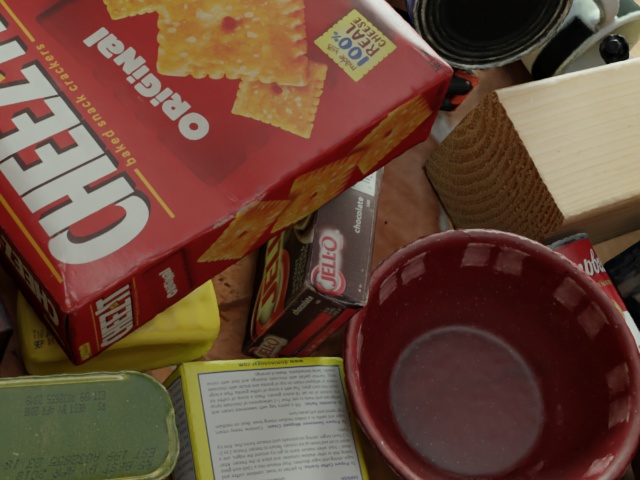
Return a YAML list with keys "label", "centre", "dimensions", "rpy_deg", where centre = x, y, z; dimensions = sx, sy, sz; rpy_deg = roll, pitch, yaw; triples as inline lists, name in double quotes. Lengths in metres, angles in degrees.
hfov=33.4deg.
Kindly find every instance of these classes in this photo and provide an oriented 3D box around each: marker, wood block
- label: "marker"
  centre: [0.208, -0.119, 0.735]
  dimensions: [0.020, 0.020, 0.121]
  rpy_deg: [61, 16, 14]
- label: "wood block"
  centre: [0.184, -0.054, 0.691]
  dimensions: [0.205, 0.090, 0.091]
  rpy_deg: [-16, 72, -32]

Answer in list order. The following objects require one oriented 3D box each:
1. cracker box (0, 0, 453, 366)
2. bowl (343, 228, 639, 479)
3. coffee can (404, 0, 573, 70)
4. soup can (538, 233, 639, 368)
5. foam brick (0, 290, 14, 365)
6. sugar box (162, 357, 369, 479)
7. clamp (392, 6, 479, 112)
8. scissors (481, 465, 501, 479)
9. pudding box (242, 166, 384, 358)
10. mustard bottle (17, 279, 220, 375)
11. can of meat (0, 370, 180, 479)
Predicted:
- label: "cracker box"
  centre: [-0.071, -0.070, 0.506]
  dimensions: [0.213, 0.072, 0.164]
  rpy_deg: [-33, 72, -22]
- label: "bowl"
  centre: [0.086, 0.076, 0.566]
  dimensions: [0.162, 0.055, 0.162]
  rpy_deg: [5, 61, -9]
- label: "coffee can"
  centre: [0.095, -0.194, 0.695]
  dimensions: [0.102, 0.103, 0.140]
  rpy_deg: [7, 45, -22]
- label: "soup can"
  centre: [0.151, 0.056, 0.629]
  dimensions: [0.068, 0.069, 0.102]
  rpy_deg: [-17, 73, -31]
- label: "foam brick"
  centre: [-0.175, 0.039, 0.480]
  dimensions: [0.051, 0.078, 0.053]
  rpy_deg: [-15, 69, -30]
- label: "sugar box"
  centre: [-0.018, 0.146, 0.516]
  dimensions: [0.093, 0.048, 0.176]
  rpy_deg: [1, 67, -26]
- label: "clamp"
  centre: [0.020, -0.127, 0.682]
  dimensions: [0.171, 0.039, 0.120]
  rpy_deg: [31, 51, -4]
- label: "scissors"
  centre: [0.115, 0.135, 0.584]
  dimensions: [0.096, 0.016, 0.202]
  rpy_deg: [-14, 62, -21]
- label: "pudding box"
  centre: [-0.004, 0.001, 0.573]
  dimensions: [0.039, 0.090, 0.113]
  rpy_deg: [21, 56, -16]
- label: "mustard bottle"
  centre: [-0.117, -0.027, 0.553]
  dimensions: [0.096, 0.058, 0.191]
  rpy_deg: [-7, 67, -19]
- label: "can of meat"
  centre: [-0.120, 0.097, 0.470]
  dimensions: [0.101, 0.084, 0.057]
  rpy_deg: [-1, 64, -25]
